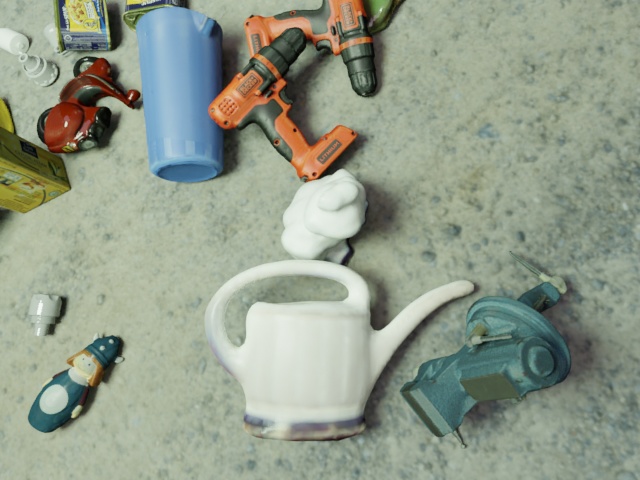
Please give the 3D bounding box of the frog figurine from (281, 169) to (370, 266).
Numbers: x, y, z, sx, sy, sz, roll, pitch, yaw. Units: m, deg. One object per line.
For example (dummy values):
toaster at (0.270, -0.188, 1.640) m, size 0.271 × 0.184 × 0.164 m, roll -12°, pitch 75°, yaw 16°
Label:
frog figurine at (0.002, -0.034, 0.680) m, size 0.124 × 0.158 × 0.137 m, roll 42°, pitch 88°, yaw 19°

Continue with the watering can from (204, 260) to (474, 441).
watering can at (0.028, 0.139, 0.652) m, size 0.348 × 0.103 × 0.225 m, roll 2°, pitch 85°, yaw -4°

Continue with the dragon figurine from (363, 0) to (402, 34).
dragon figurine at (0.030, -0.436, 0.821) m, size 0.408 × 0.122 × 0.244 m, roll -24°, pitch 81°, yaw 14°
